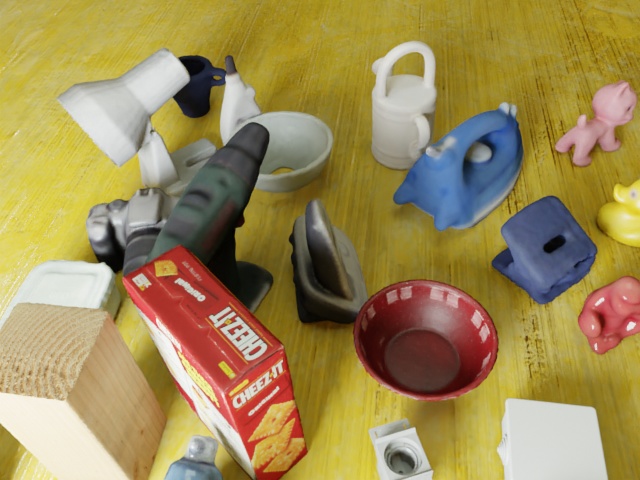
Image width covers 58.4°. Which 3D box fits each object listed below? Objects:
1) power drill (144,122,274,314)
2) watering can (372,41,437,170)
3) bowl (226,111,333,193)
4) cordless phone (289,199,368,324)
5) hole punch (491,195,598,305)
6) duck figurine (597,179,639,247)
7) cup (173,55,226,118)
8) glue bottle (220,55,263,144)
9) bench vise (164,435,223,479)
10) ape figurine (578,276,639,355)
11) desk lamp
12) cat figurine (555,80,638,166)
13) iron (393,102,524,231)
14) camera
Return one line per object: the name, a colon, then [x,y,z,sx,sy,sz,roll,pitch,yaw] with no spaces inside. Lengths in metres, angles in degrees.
power drill: [-0.115,0.000,0.690,0.075,0.209,0.230,16,50,19]
watering can: [0.125,-0.217,0.884,0.101,0.194,0.172,-33,53,-24]
bowl: [-0.060,-0.126,0.895,0.167,0.075,0.167,-2,47,3]
cordless phone: [0.006,0.002,0.694,0.094,0.185,0.147,-10,47,-5]
hole punch: [0.291,0.010,0.729,0.109,0.091,0.100,-30,51,-21]
duck figurine: [0.437,-0.043,0.770,0.104,0.086,0.078,22,53,23]
cup: [-0.217,-0.270,1.028,0.117,0.095,0.091,3,47,7]
glue bottle: [-0.129,-0.216,0.916,0.078,0.173,0.037,-29,51,-21]
bench vise: [-0.144,0.247,0.453,0.121,0.220,0.207,-6,47,-1]
ape figurine: [0.343,0.078,0.661,0.077,0.092,0.076,5,48,9]
desk lamp: [-0.252,-0.164,0.850,0.204,0.214,0.117,-33,53,-24]
cat figurine: [0.439,-0.194,0.889,0.128,0.118,0.067,-28,51,-20]
iron: [0.226,-0.128,0.829,0.259,0.142,0.118,-36,54,-26]
camera: [-0.243,0.004,0.770,0.143,0.101,0.136,-7,47,-2]
